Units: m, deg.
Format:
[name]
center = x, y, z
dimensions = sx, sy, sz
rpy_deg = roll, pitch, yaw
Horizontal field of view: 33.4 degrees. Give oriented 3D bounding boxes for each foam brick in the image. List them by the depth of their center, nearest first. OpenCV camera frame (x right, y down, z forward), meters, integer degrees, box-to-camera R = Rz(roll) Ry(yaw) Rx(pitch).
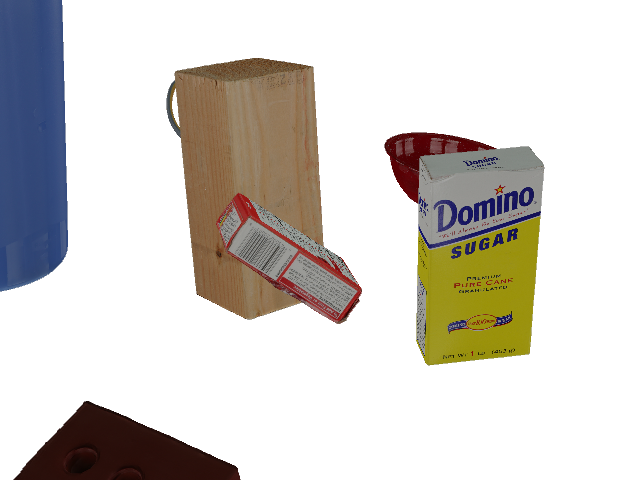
[foam brick]
center = -0.075, 0.111, 0.426
dimensions = 0.078, 0.051, 0.052
rpy_deg = 18, 44, 23

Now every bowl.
[bowl]
center = 0.149, -0.074, 1.244
dimensions = 0.162, 0.055, 0.162
rpy_deg = 8, 24, -4

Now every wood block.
[wood block]
center = -0.060, -0.049, 0.937
dimensions = 0.090, 0.206, 0.091
rpy_deg = -17, 23, -35

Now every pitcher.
[pitcher]
center = -0.230, -0.089, 0.671
dimensions = 0.149, 0.243, 0.145
rpy_deg = -4, 27, -11

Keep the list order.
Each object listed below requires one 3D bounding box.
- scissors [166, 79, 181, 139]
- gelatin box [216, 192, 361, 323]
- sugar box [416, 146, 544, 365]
[scissors]
center = -0.110, -0.084, 1.154
dimensions = 0.096, 0.202, 0.016
rpy_deg = -16, -4, -19
[gelatin box]
center = -0.021, 0.011, 0.677
dimensions = 0.089, 0.030, 0.073
rpy_deg = 34, 6, -16
[sugar box]
center = 0.127, 0.015, 0.868
dimensions = 0.093, 0.176, 0.048
rpy_deg = -6, 31, -7
